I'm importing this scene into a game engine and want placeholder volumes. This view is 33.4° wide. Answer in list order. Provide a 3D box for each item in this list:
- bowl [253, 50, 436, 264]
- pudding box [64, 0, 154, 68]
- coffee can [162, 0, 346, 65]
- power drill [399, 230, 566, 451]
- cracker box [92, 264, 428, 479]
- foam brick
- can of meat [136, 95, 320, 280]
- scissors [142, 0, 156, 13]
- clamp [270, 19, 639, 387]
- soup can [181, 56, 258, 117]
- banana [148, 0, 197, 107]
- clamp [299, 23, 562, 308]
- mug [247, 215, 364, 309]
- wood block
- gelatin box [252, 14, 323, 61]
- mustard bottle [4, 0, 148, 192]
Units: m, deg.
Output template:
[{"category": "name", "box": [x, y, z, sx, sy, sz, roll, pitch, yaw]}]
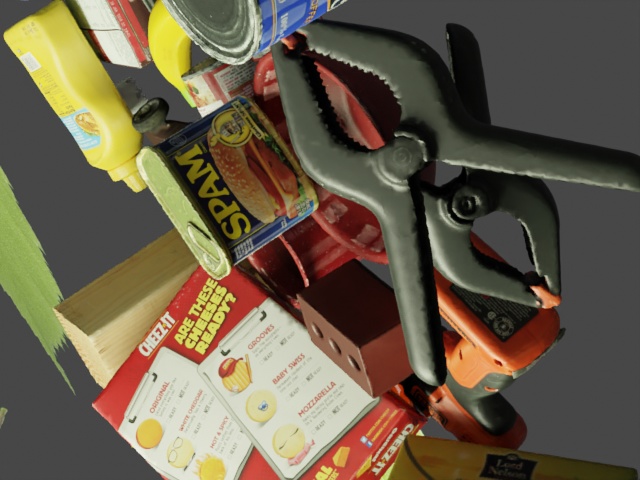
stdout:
[{"category": "bowl", "box": [0.026, -0.065, 0.706, 0.162, 0.055, 0.162, 44, 155, 26]}, {"category": "pudding box", "box": [-0.190, -0.206, 0.970, 0.114, 0.039, 0.090, 18, 139, 54]}, {"category": "coffee can", "box": [-0.008, -0.164, 0.523, 0.103, 0.140, 0.103, 44, 155, 26]}, {"category": "power drill", "box": [0.089, 0.065, 0.765, 0.184, 0.057, 0.188, 44, 158, 17]}, {"category": "cracker box", "box": [-0.050, 0.136, 0.839, 0.214, 0.164, 0.072, 38, 180, 28]}, {"category": "foam brick", "box": [0.030, 0.060, 0.731, 0.078, 0.051, 0.053, 38, 152, 46]}, {"category": "can of meat", "box": [-0.062, -0.038, 0.734, 0.102, 0.083, 0.058, 56, 158, -1]}, {"category": "scissors", "box": [-0.154, -0.249, 0.844, 0.016, 0.096, 0.201, 7, 167, 22]}, {"category": "clamp", "box": [0.058, -0.048, 0.563, 0.210, 0.165, 0.036, 53, -161, 4]}, {"category": "soup can", "box": [-0.050, -0.094, 0.804, 0.102, 0.068, 0.069, 61, 157, -16]}, {"category": "banana", "box": [-0.104, -0.170, 0.855, 0.069, 0.037, 0.198, 34, 161, -5]}, {"category": "clamp", "box": [0.072, -0.023, 0.614, 0.171, 0.120, 0.039, 58, -162, -10]}, {"category": "mug", "box": [-0.005, 0.001, 0.829, 0.093, 0.081, 0.117, 38, 153, 36]}, {"category": "wood block", "box": [-0.121, 0.050, 0.968, 0.090, 0.205, 0.091, 23, 142, 54]}, {"category": "gelatin box", "box": [-0.038, -0.168, 0.725, 0.073, 0.030, 0.089, 5, 127, 61]}, {"category": "mustard bottle", "box": [-0.219, -0.129, 1.010, 0.096, 0.058, 0.191, -3, 123, 58]}]
